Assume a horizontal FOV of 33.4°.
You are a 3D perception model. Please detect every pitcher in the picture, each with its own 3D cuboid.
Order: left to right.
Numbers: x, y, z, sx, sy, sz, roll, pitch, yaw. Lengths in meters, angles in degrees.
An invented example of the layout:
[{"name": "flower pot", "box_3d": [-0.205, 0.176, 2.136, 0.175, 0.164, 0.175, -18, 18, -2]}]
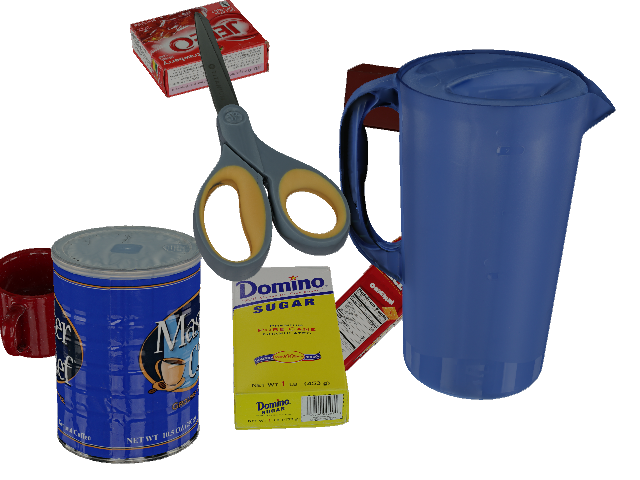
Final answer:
[{"name": "pitcher", "box_3d": [0.107, -0.011, 0.780, 0.144, 0.243, 0.149, -19, 32, -35]}]

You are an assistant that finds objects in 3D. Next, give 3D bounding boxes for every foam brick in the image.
[{"name": "foam brick", "box_3d": [0.065, -0.129, 0.974, 0.078, 0.051, 0.053, 10, 18, 18]}]

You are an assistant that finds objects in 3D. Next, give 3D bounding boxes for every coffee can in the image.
[{"name": "coffee can", "box_3d": [-0.136, 0.070, 0.753, 0.103, 0.140, 0.103, 2, 17, -1]}]

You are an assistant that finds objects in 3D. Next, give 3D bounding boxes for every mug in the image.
[{"name": "mug", "box_3d": [-0.289, 0.072, 1.080, 0.093, 0.081, 0.117, 9, 31, 6]}]

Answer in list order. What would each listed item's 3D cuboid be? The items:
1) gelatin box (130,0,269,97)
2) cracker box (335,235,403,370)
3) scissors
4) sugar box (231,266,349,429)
[{"name": "gelatin box", "box_3d": [-0.094, -0.152, 0.835, 0.089, 0.030, 0.073, -19, 46, -20]}, {"name": "cracker box", "box_3d": [0.067, 0.071, 1.265, 0.214, 0.072, 0.164, -47, -7, 31]}, {"name": "scissors", "box_3d": [-0.032, -0.061, 0.624, 0.096, 0.201, 0.016, 4, -37, -7]}, {"name": "sugar box", "box_3d": [-0.030, 0.087, 0.918, 0.093, 0.048, 0.176, -1, 35, -5]}]
